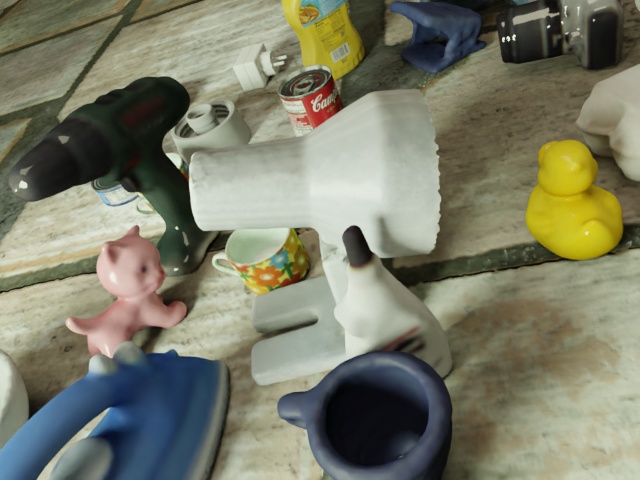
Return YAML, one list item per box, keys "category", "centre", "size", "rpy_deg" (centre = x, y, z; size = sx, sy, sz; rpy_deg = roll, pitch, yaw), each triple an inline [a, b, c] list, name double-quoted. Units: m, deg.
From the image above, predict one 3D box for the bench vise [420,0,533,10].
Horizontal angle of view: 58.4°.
- category: "bench vise"
  centre: [0.226, -0.432, 0.798]
  size: [0.207, 0.220, 0.121]
  rpy_deg: [-23, 40, 3]

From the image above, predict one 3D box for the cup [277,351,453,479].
- category: "cup"
  centre: [0.035, 0.135, 0.381]
  size: [0.117, 0.095, 0.092]
  rpy_deg: [-2, 45, 25]

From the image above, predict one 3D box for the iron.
- category: "iron"
  centre: [-0.167, 0.161, 0.417]
  size: [0.118, 0.142, 0.259]
  rpy_deg: [7, 49, 32]

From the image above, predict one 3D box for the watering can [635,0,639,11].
- category: "watering can"
  centre: [0.404, -0.263, 0.548]
  size: [0.172, 0.194, 0.101]
  rpy_deg: [-14, 41, 12]

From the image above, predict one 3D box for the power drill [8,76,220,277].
- category: "power drill"
  centre: [-0.193, -0.061, 0.616]
  size: [0.075, 0.209, 0.230]
  rpy_deg: [0, 46, 26]

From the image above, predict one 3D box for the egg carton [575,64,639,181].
- category: "egg carton"
  centre: [0.326, -0.121, 0.532]
  size: [0.150, 0.070, 0.107]
  rpy_deg: [-25, 40, 0]

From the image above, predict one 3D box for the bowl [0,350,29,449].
- category: "bowl"
  centre: [-0.332, 0.186, 0.524]
  size: [0.167, 0.075, 0.167]
  rpy_deg: [-14, 41, 13]

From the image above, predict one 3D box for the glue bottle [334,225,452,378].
- category: "glue bottle"
  centre: [0.044, 0.054, 0.402]
  size: [0.078, 0.173, 0.037]
  rpy_deg: [-35, 41, -12]

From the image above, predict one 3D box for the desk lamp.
- category: "desk lamp"
  centre: [0.004, 0.002, 0.448]
  size: [0.203, 0.214, 0.118]
  rpy_deg: [-17, 41, 9]

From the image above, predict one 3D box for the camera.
- category: "camera"
  centre: [0.285, -0.276, 0.694]
  size: [0.136, 0.101, 0.143]
  rpy_deg: [-7, 43, 20]

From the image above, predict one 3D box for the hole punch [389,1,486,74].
- category: "hole punch"
  centre: [0.161, -0.297, 0.786]
  size: [0.101, 0.091, 0.108]
  rpy_deg: [-31, 41, -7]

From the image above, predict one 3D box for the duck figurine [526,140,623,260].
- category: "duck figurine"
  centre: [0.214, -0.042, 0.489]
  size: [0.077, 0.086, 0.104]
  rpy_deg: [-17, 41, 9]

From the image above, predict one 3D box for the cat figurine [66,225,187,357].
- category: "cat figurine"
  centre: [-0.196, 0.051, 0.568]
  size: [0.067, 0.118, 0.128]
  rpy_deg: [11, 52, 35]
